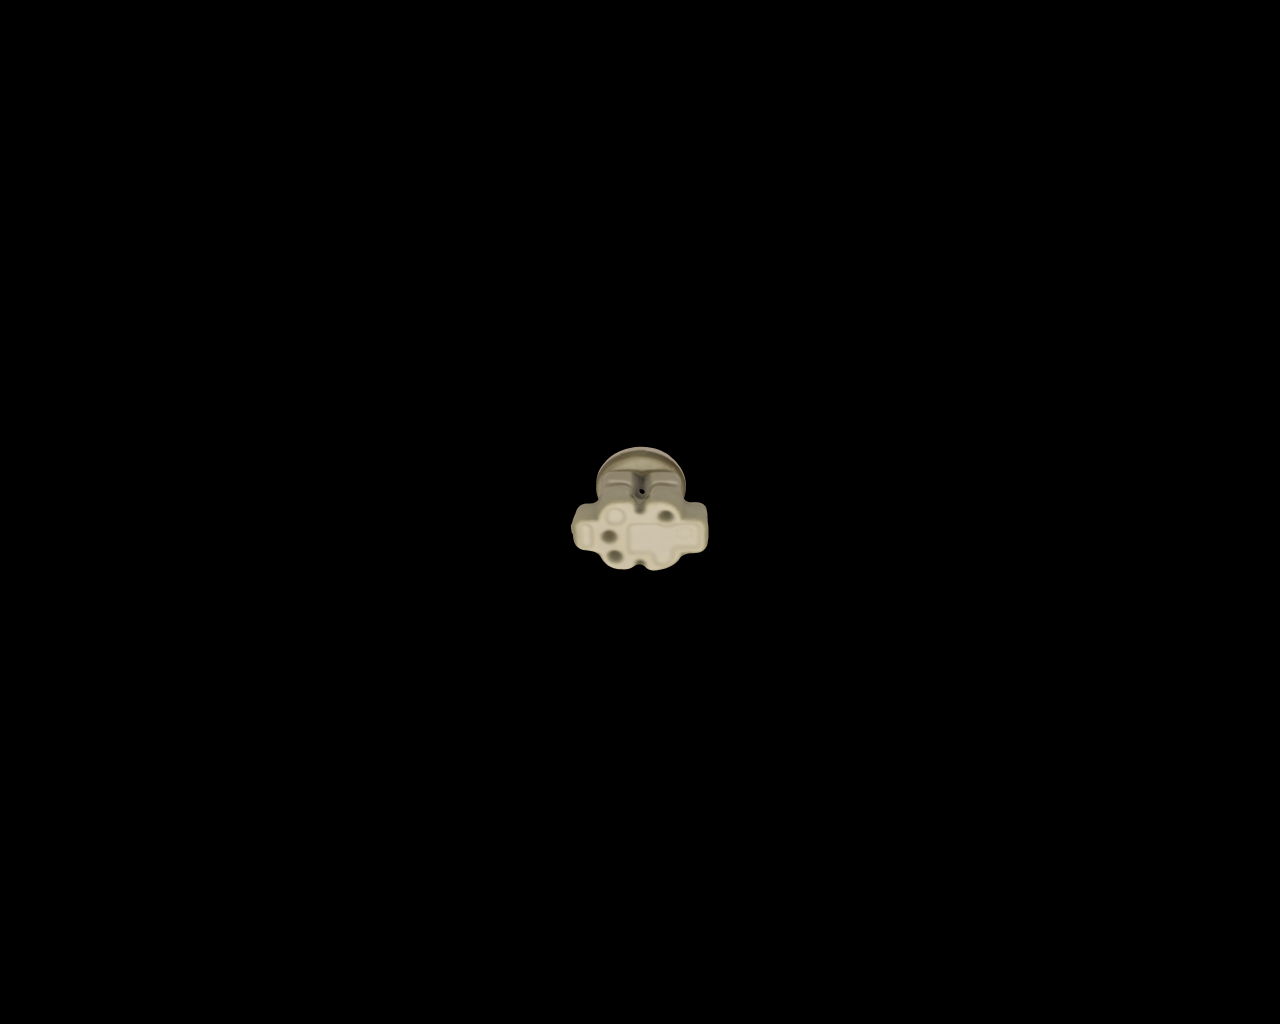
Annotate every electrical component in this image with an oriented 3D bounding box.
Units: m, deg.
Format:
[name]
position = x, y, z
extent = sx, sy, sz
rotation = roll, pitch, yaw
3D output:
[electrical component]
position = 0.001, -0.003, 0.650
extent = 0.078, 0.057, 0.057
rotation = 0, 37, 0
